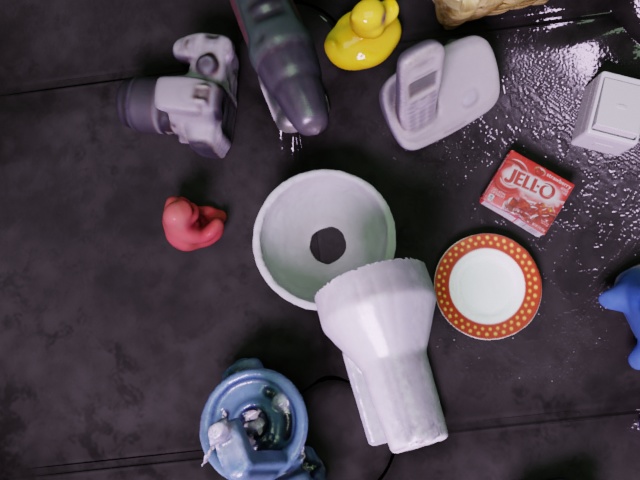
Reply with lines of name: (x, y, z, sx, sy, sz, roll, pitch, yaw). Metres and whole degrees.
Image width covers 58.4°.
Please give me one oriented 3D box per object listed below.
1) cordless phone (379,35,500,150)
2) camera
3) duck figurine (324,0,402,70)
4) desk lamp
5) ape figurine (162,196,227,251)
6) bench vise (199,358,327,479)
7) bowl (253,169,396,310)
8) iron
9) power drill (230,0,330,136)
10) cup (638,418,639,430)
cordless phone: (0.142, -0.185, 0.650, 0.147, 0.185, 0.094, -31, 83, 0)
camera: (-0.177, -0.184, 0.709, 0.136, 0.101, 0.143, 5, 84, 4)
duck figurine: (0.054, -0.264, 0.712, 0.104, 0.086, 0.077, -27, 83, 0)
desk lamp: (0.077, 0.128, 0.607, 0.118, 0.213, 0.203, -17, 83, 1)
ape figurine: (-0.161, -0.025, 0.696, 0.076, 0.092, 0.078, -41, 83, -1)
bench vise: (-0.047, 0.224, 0.600, 0.207, 0.220, 0.121, 45, 88, 6)
bowl: (0.006, 0.002, 0.693, 0.167, 0.075, 0.167, 0, 84, 3)
iron: (0.459, 0.053, 0.631, 0.258, 0.141, 0.118, -24, 83, 0)
power drill: (-0.038, -0.198, 0.649, 0.075, 0.208, 0.229, -23, 83, 1)
cup: (0.400, 0.203, 0.642, 0.091, 0.095, 0.118, -5, 84, 3)
